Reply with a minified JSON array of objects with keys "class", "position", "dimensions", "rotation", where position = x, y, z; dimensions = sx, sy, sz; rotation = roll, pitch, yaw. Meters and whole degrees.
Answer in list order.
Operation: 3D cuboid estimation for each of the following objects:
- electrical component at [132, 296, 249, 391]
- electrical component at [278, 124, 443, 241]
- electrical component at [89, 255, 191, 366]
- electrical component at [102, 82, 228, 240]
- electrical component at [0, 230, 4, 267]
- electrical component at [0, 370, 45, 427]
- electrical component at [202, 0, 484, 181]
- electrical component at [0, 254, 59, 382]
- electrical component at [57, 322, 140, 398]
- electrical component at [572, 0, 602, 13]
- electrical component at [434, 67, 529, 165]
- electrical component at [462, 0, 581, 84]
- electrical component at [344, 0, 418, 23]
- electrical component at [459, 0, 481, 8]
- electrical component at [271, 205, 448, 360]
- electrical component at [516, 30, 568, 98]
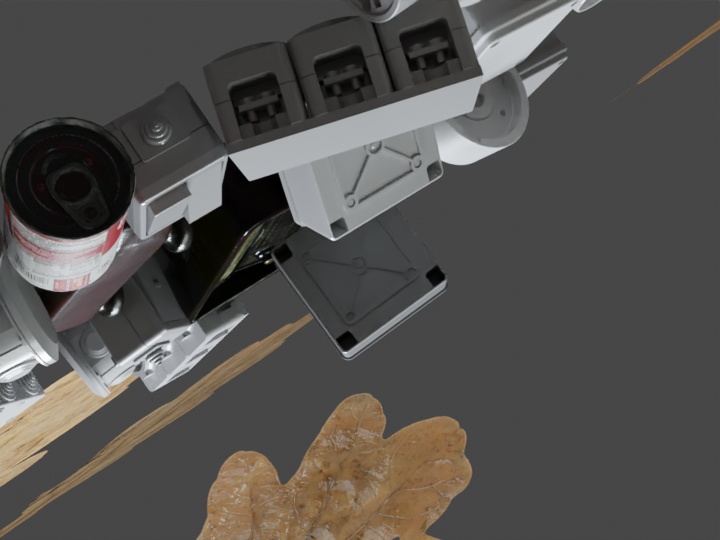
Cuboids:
[{"class":"electrical component","position":[-0.186,0.048,1.049],"dimensions":[0.062,0.089,0.150],"rotation":[-30,173,-40]},{"class":"electrical component","position":[-0.006,-0.095,0.761],"dimensions":[0.109,0.108,0.056],"rotation":[-32,-144,-23]},{"class":"electrical component","position":[-0.185,0.034,0.895],"dimensions":[0.061,0.096,0.062],"rotation":[-35,175,10]},{"class":"electrical component","position":[-0.118,-0.063,0.646],"dimensions":[0.062,0.061,0.096],"rotation":[-33,174,-17]},{"class":"electrical component","position":[-0.229,-0.001,0.616],"dimensions":[0.043,0.043,0.081],"rotation":[-31,174,-28]},{"class":"electrical component","position":[-0.342,0.119,0.960],"dimensions":[0.100,0.048,0.100],"rotation":[-35,174,10]},{"class":"electrical component","position":[-0.010,-0.111,0.642],"dimensions":[0.150,0.061,0.089],"rotation":[-17,175,0]},{"class":"electrical component","position":[-0.235,0.034,0.700],"dimensions":[0.051,0.080,0.080],"rotation":[-28,174,-7]},{"class":"electrical component","position":[-0.244,0.073,0.990],"dimensions":[0.051,0.080,0.080],"rotation":[-39,176,-14]},{"class":"electrical component","position":[0.177,-0.243,0.851],"dimensions":[0.058,0.057,0.078],"rotation":[-32,174,-22]},{"class":"electrical component","position":[0.086,-0.143,0.936],"dimensions":[0.108,0.108,0.060],"rotation":[-30,179,-37]},{"class":"electrical component","position":[0.101,-0.192,0.842],"dimensions":[0.109,0.056,0.109],"rotation":[-31,174,-29]},{"class":"electrical component","position":[0.018,-0.168,0.580],"dimensions":[0.047,0.055,0.055],"rotation":[-36,176,-29]},{"class":"electrical component","position":[0.056,-0.186,0.692],"dimensions":[0.079,0.043,0.077],"rotation":[-38,173,38]},{"class":"electrical component","position":[0.000,0.000,0.892],"dimensions":[0.109,0.108,0.056],"rotation":[-36,171,-4]},{"class":"electrical component","position":[0.129,-0.187,1.050],"dimensions":[0.109,0.056,0.109],"rotation":[-31,174,-30]}]
